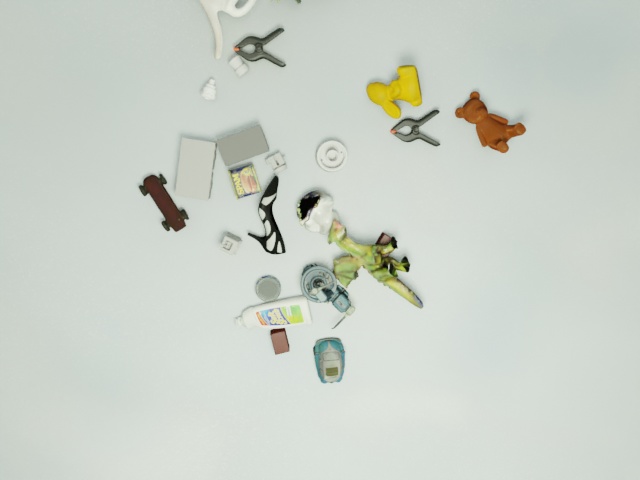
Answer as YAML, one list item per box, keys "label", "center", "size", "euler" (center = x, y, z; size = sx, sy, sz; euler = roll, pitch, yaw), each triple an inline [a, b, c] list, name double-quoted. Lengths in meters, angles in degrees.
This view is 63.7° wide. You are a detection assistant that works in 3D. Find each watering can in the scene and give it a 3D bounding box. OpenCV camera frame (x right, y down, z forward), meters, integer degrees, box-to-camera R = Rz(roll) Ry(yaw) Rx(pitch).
- label: "watering can"
  center: [-0.316, -0.753, 1.577]
  size: [0.224, 0.104, 0.346]
  euler: [28, 95, -6]

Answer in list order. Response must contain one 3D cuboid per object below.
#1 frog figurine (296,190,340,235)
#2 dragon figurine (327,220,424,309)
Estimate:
- label: "frog figurine"
  center: [0.005, -0.086, 1.701]
  size: [0.158, 0.123, 0.138]
  euler: [25, 87, -43]
- label: "dragon figurine"
  center: [0.158, 0.100, 1.704]
  size: [0.241, 0.125, 0.404]
  euler: [-15, 117, 34]
